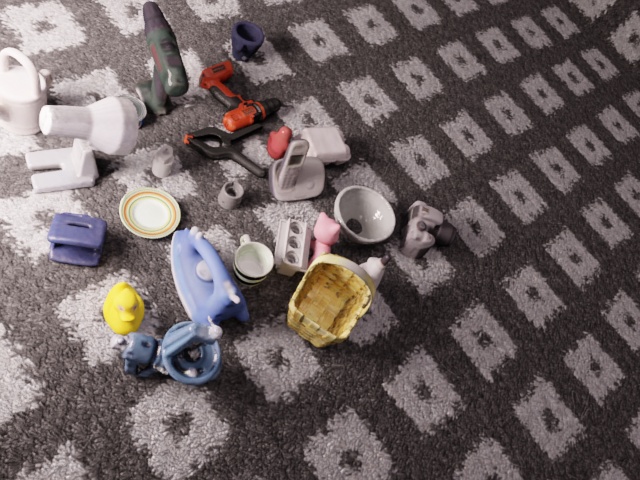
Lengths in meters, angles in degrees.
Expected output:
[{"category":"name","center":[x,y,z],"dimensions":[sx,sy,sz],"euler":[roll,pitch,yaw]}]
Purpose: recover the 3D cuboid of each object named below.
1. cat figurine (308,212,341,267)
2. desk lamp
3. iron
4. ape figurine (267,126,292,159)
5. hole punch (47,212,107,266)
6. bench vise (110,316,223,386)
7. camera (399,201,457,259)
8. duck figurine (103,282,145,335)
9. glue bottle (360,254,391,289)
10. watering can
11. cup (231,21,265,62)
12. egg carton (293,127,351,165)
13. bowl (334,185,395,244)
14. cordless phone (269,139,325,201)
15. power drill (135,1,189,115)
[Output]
[{"category":"cat figurine","center":[0.012,0.005,1.354],"dimensions":[0.067,0.117,0.128],"euler":[14,56,-17]},{"category":"desk lamp","center":[-0.491,-0.202,1.183],"dimensions":[0.204,0.213,0.118],"euler":[-14,68,-31]},{"category":"iron","center":[-0.236,0.059,1.191],"dimensions":[0.119,0.141,0.258],"euler":[-21,72,-33]},{"category":"ape figurine","center":[-0.096,-0.257,1.477],"dimensions":[0.078,0.092,0.076],"euler":[46,53,6]},{"category":"hole punch","center":[-0.487,-0.012,1.148],"dimensions":[0.109,0.091,0.101],"euler":[9,58,-20]},{"category":"bench vise","center":[-0.266,0.205,1.040],"dimensions":[0.208,0.219,0.121],"euler":[-3,63,-26]},{"category":"camera","center":[0.292,-0.023,1.512],"dimensions":[0.137,0.100,0.143],"euler":[22,54,-12]},{"category":"duck figurine","center":[-0.380,0.124,1.119],"dimensions":[0.078,0.086,0.104],"euler":[-3,62,-26]},{"category":"glue bottle","center":[0.120,0.076,1.326],"dimensions":[0.037,0.173,0.078],"euler":[3,60,-23]},{"category":"watering can","center":[-0.629,-0.312,1.197],"dimensions":[0.101,0.193,0.173],"euler":[19,55,-13]},{"category":"cup","center":[-0.213,-0.535,1.588],"dimensions":[0.092,0.095,0.118],"euler":[27,53,-8]},{"category":"egg carton","center":[0.006,-0.248,1.533],"dimensions":[0.151,0.069,0.107],"euler":[-10,66,-29]},{"category":"bowl","center":[0.103,-0.052,1.457],"dimensions":[0.168,0.074,0.167],"euler":[12,57,-18]},{"category":"cordless phone","center":[-0.040,-0.179,1.398],"dimensions":[0.148,0.185,0.094],"euler":[-13,67,-30]},{"category":"power drill","center":[-0.383,-0.413,1.364],"dimensions":[0.076,0.208,0.229],"euler":[-16,69,-31]}]
